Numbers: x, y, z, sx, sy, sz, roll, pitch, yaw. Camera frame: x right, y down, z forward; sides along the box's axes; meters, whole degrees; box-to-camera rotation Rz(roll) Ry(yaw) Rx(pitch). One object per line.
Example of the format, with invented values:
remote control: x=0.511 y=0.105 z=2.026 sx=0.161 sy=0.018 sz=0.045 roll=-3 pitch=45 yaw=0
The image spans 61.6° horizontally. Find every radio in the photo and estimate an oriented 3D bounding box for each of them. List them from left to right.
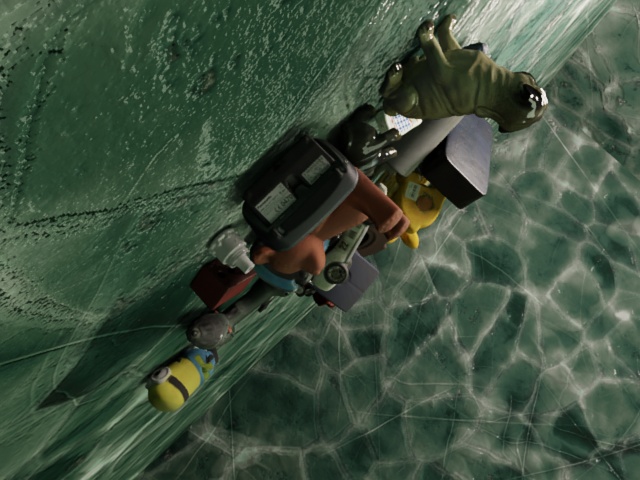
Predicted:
radio: x=0.294 y=-0.191 z=1.139 sx=0.073 sy=0.131 sz=0.230 roll=-34 pitch=-151 yaw=44

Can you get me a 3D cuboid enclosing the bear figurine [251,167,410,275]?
bear figurine: x=0.011 y=-0.006 z=0.757 sx=0.196 sy=0.132 sz=0.120 roll=-46 pitch=162 yaw=3

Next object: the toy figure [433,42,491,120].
toy figure: x=0.237 y=-0.285 z=0.951 sx=0.154 sy=0.058 sz=0.064 roll=-56 pitch=172 yaw=33

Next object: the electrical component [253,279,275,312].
electrical component: x=-0.113 y=0.106 z=1.193 sx=0.075 sy=0.048 sz=0.119 roll=-33 pitch=166 yaw=-49

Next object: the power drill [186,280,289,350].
power drill: x=-0.154 y=0.133 z=1.023 sx=0.207 sy=0.086 sz=0.232 roll=-44 pitch=173 yaw=-14

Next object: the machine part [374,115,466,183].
machine part: x=0.203 y=-0.209 z=1.068 sx=0.243 sy=0.079 sz=0.079 roll=-47 pitch=171 yaw=18

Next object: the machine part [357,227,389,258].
machine part: x=0.067 y=-0.018 z=1.105 sx=0.179 sy=0.056 sz=0.179 roll=-6 pitch=150 yaw=-4

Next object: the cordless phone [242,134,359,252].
cordless phone: x=-0.036 y=-0.065 z=0.710 sx=0.146 sy=0.088 sz=0.184 roll=-44 pitch=-170 yaw=-2

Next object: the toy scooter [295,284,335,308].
toy scooter: x=-0.020 y=0.082 z=1.123 sx=0.075 sy=0.135 sz=0.184 roll=-31 pitch=163 yaw=25

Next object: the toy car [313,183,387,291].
toy car: x=0.050 y=-0.005 z=0.879 sx=0.201 sy=0.056 sz=0.073 roll=-61 pitch=179 yaw=19

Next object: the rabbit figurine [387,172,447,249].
rabbit figurine: x=0.200 y=-0.064 z=1.200 sx=0.173 sy=0.122 sz=0.162 roll=-175 pitch=-86 yaw=-76

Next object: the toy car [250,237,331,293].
toy car: x=-0.044 y=-0.005 z=0.875 sx=0.161 sy=0.109 sz=0.103 roll=-58 pitch=-168 yaw=7

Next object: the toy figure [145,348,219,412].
toy figure: x=-0.280 y=0.283 z=1.119 sx=0.180 sy=0.089 sz=0.082 roll=-26 pitch=152 yaw=-57

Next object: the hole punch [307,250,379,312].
hole punch: x=0.036 y=0.063 z=1.034 sx=0.142 sy=0.092 sz=0.115 roll=-49 pitch=130 yaw=5

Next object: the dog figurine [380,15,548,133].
dog figurine: x=0.194 y=-0.192 z=0.751 sx=0.121 sy=0.190 sz=0.172 roll=-38 pitch=170 yaw=-35

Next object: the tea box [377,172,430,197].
tea box: x=0.222 y=-0.160 z=1.320 sx=0.068 sy=0.098 sz=0.169 roll=-32 pitch=166 yaw=-51

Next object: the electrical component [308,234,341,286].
electrical component: x=-0.002 y=-0.003 z=0.980 sx=0.134 sy=0.115 sz=0.058 roll=-47 pitch=126 yaw=12

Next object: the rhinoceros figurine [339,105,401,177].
rhinoceros figurine: x=0.058 y=-0.124 z=0.828 sx=0.112 sy=0.073 sz=0.190 roll=-44 pitch=171 yaw=-14
